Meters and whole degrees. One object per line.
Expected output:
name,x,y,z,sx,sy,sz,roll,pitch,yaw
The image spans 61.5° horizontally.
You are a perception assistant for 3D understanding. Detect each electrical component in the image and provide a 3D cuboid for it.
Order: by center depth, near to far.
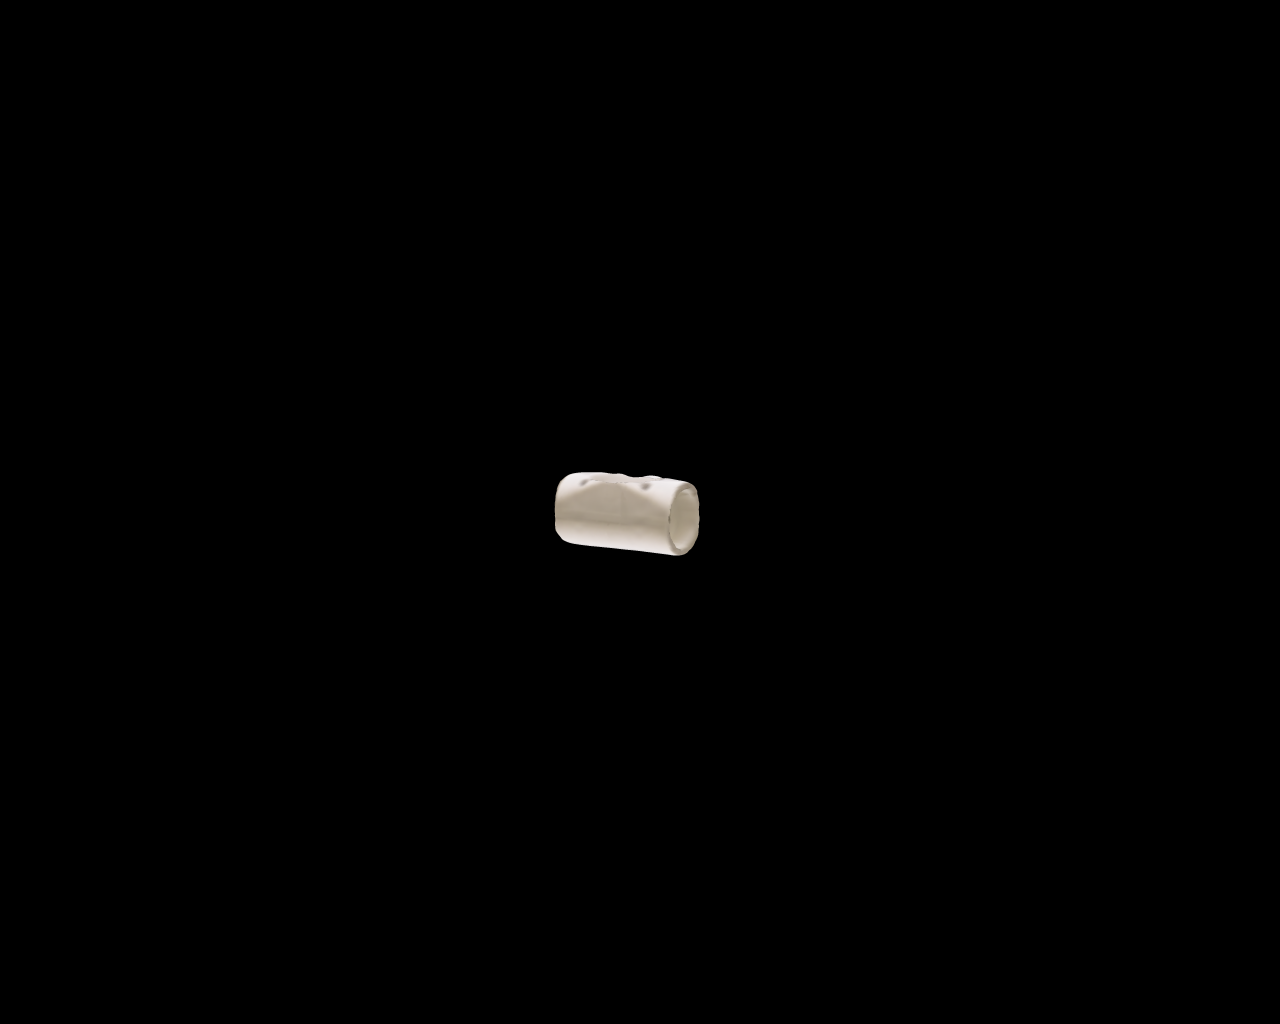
electrical component,0.001,-0.003,0.650,0.077,0.044,0.079,5,12,28
